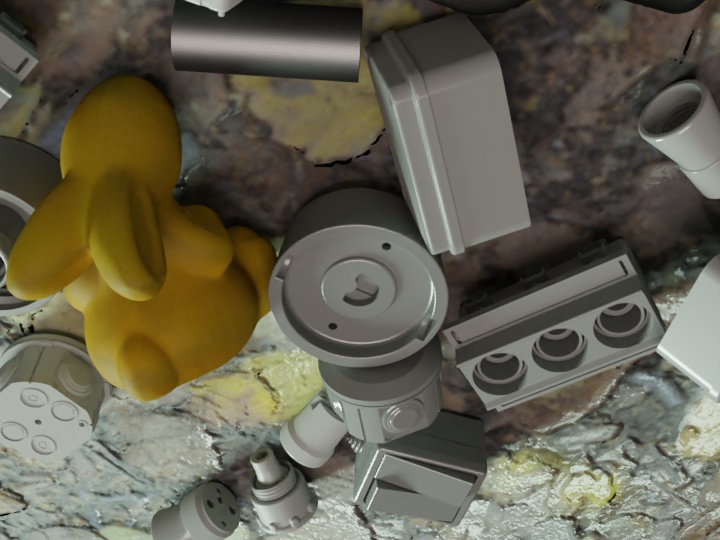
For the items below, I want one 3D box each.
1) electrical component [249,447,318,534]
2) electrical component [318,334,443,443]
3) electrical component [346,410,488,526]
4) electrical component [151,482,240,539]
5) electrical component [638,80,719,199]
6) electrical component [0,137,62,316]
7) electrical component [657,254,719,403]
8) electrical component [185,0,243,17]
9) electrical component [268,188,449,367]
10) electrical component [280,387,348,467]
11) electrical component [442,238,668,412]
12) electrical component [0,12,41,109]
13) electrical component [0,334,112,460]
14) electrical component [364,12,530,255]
[{"bbox_3d":[-0.062,0.160,0.797,0.048,0.048,0.062,-15,117,13],"label":"electrical component"},{"bbox_3d":[0.015,0.069,0.704,0.080,0.080,0.051,-5,131,7],"label":"electrical component"},{"bbox_3d":[0.036,0.137,0.763,0.096,0.061,0.061,15,125,-8],"label":"electrical component"},{"bbox_3d":[-0.125,0.192,0.822,0.055,0.045,0.045,-34,118,24],"label":"electrical component"},{"bbox_3d":[0.196,-0.072,0.616,0.044,0.044,0.065,-35,122,25],"label":"electrical component"},{"bbox_3d":[-0.226,-0.021,0.661,0.108,0.060,0.108,1,126,2],"label":"electrical component"},{"bbox_3d":[0.240,0.026,0.637,0.057,0.113,0.078,42,131,29],"label":"electrical component"},{"bbox_3d":[-0.074,-0.169,0.516,0.062,0.096,0.061,21,127,10],"label":"electrical component"},{"bbox_3d":[0.000,0.000,0.665,0.108,0.060,0.108,1,126,2],"label":"electrical component"},{"bbox_3d":[-0.028,0.110,0.761,0.040,0.040,0.046,30,117,-18],"label":"electrical component"},{"bbox_3d":[0.124,0.033,0.681,0.121,0.063,0.078,-24,122,19],"label":"electrical component"},{"bbox_3d":[-0.241,-0.133,0.578,0.121,0.063,0.079,39,119,-23],"label":"electrical component"},{"bbox_3d":[-0.216,0.088,0.746,0.080,0.051,0.080,1,126,2],"label":"electrical component"},{"bbox_3d":[0.048,-0.074,0.593,0.057,0.078,0.113,-18,125,-1],"label":"electrical component"}]
